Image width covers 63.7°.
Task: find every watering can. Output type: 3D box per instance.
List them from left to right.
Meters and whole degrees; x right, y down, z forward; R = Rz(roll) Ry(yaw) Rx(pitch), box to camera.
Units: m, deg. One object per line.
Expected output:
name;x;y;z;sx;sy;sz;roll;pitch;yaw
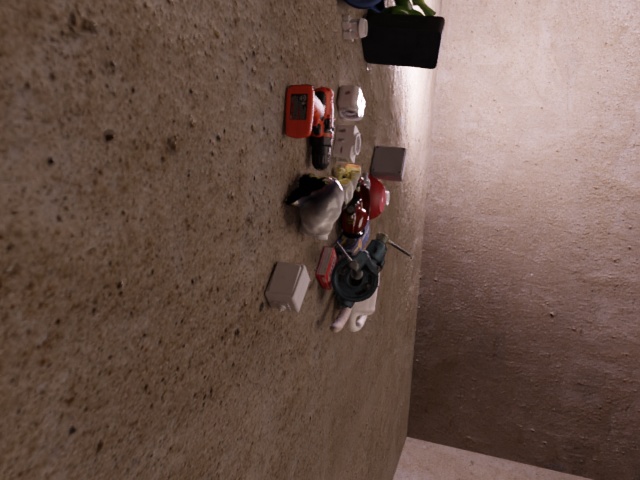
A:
watering can;0.102;0.155;1.480;0.104;0.225;0.346;5;-3;18

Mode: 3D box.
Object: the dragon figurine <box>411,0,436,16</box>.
dragon figurine;0.241;-0.792;1.507;0.242;0.120;0.418;10;37;-45

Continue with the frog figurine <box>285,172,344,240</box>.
frog figurine;0.003;-0.056;1.105;0.122;0.156;0.141;-16;37;11
